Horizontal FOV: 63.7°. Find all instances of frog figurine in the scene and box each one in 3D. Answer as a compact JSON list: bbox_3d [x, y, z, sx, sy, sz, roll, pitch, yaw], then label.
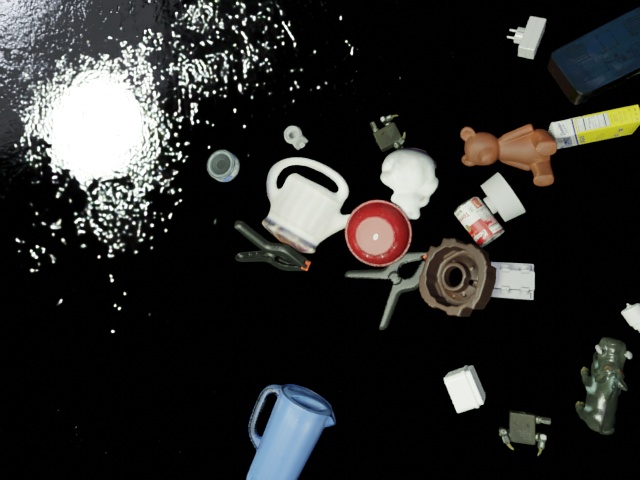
[{"bbox_3d":[0.210,-0.135,1.233,0.137,0.121,0.162,16,74,0],"label":"frog figurine"}]

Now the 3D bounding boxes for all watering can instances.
[{"bbox_3d":[0.004,-0.065,1.293,0.349,0.103,0.224,30,91,10],"label":"watering can"}]
